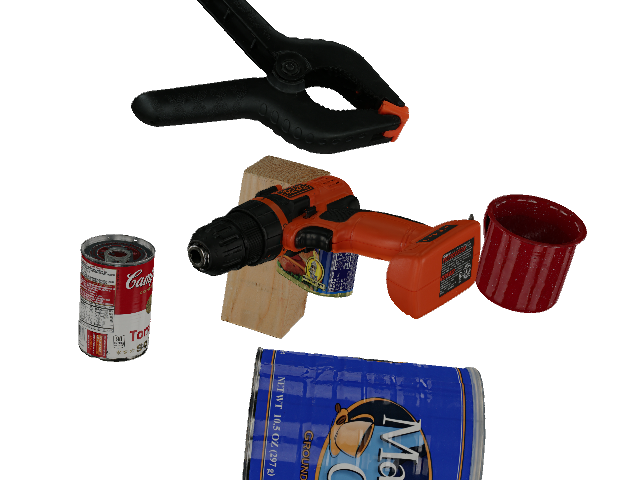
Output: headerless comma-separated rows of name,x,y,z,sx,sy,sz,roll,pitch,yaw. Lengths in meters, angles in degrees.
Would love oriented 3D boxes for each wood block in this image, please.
wood block,-0.059,0.007,1.376,0.090,0.206,0.090,16,22,13

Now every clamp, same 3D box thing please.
clamp,-0.027,-0.111,0.682,0.171,0.120,0.039,12,-20,-11

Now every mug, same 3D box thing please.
mug,0.188,0.008,1.012,0.093,0.081,0.117,-7,35,-26

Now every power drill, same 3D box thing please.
power drill,0.015,0.003,0.832,0.188,0.057,0.184,19,29,33

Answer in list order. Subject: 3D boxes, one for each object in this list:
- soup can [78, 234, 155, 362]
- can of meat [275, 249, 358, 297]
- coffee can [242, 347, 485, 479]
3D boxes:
soup can,-0.192,0.054,0.999,0.068,0.102,0.068,6,21,-3
can of meat,-0.002,0.005,1.131,0.057,0.084,0.102,-4,21,-35
coffee can,0.025,0.125,0.672,0.140,0.103,0.103,6,0,-1
